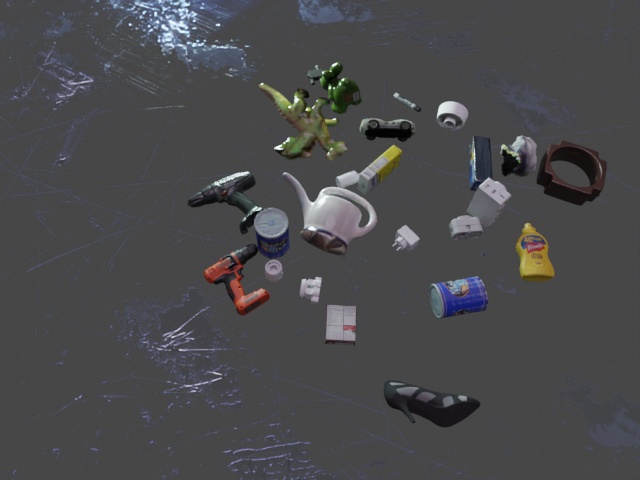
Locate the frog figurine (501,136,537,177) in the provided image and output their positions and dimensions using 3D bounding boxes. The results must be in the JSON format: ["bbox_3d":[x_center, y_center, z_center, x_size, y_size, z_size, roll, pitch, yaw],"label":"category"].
[{"bbox_3d":[0.715,-0.297,1.792,0.161,0.122,0.137,-24,96,-24],"label":"frog figurine"}]

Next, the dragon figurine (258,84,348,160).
[{"bbox_3d":[-0.081,-0.400,1.833,0.411,0.120,0.246,22,70,12],"label":"dragon figurine"}]

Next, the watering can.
[{"bbox_3d":[0.005,-0.083,1.643,0.348,0.102,0.229,21,62,9],"label":"watering can"}]
